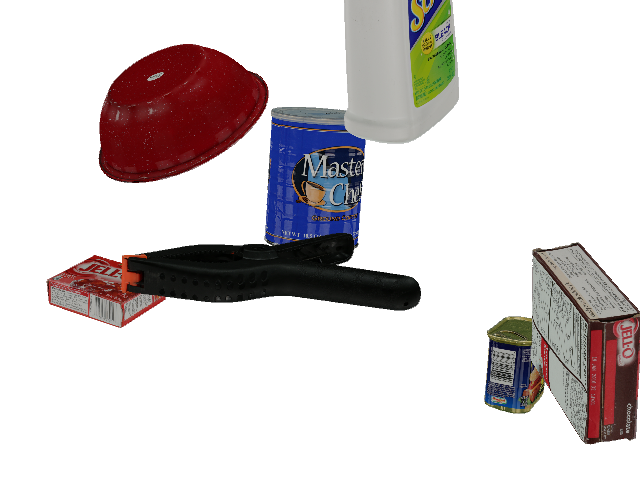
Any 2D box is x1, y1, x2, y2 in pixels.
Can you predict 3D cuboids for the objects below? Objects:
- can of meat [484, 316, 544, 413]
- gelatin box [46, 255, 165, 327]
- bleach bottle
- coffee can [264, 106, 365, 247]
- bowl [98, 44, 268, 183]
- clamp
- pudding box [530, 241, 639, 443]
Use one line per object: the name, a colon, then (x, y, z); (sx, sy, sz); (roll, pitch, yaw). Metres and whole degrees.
can of meat: (0.220, 0.138, 1.192); (0.058, 0.084, 0.102); (8, 12, 24)
gelatin box: (-0.204, 0.047, 1.023); (0.089, 0.030, 0.073); (15, 25, 23)
bleach bottle: (0.053, -0.204, 0.776); (0.068, 0.251, 0.102); (15, 38, 32)
coffee can: (-0.005, -0.067, 1.134); (0.103, 0.140, 0.103); (4, 12, -1)
bowl: (-0.128, -0.120, 0.911); (0.162, 0.055, 0.162); (-17, 36, 13)
clamp: (-0.039, 0.025, 0.790); (0.209, 0.036, 0.165); (-2, 12, -23)
pudding box: (0.171, 0.064, 0.696); (0.039, 0.090, 0.113); (-7, 24, -7)
